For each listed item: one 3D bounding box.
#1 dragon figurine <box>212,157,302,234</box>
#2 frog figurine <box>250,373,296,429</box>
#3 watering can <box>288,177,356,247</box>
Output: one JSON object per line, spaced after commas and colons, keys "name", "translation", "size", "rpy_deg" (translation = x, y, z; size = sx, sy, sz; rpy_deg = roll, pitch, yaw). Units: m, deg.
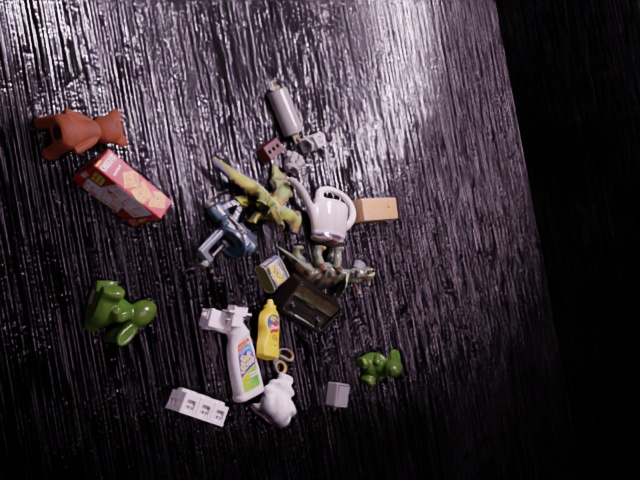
{"name": "dragon figurine", "translation": [-0.188, -0.168, 1.758], "size": [0.405, 0.121, 0.248], "rpy_deg": [56, 35, -22]}
{"name": "frog figurine", "translation": [-0.128, 0.516, 1.660], "size": [0.137, 0.121, 0.162], "rpy_deg": [45, 66, -5]}
{"name": "watering can", "translation": [0.006, -0.095, 1.892], "size": [0.346, 0.103, 0.227], "rpy_deg": [16, 73, -41]}
